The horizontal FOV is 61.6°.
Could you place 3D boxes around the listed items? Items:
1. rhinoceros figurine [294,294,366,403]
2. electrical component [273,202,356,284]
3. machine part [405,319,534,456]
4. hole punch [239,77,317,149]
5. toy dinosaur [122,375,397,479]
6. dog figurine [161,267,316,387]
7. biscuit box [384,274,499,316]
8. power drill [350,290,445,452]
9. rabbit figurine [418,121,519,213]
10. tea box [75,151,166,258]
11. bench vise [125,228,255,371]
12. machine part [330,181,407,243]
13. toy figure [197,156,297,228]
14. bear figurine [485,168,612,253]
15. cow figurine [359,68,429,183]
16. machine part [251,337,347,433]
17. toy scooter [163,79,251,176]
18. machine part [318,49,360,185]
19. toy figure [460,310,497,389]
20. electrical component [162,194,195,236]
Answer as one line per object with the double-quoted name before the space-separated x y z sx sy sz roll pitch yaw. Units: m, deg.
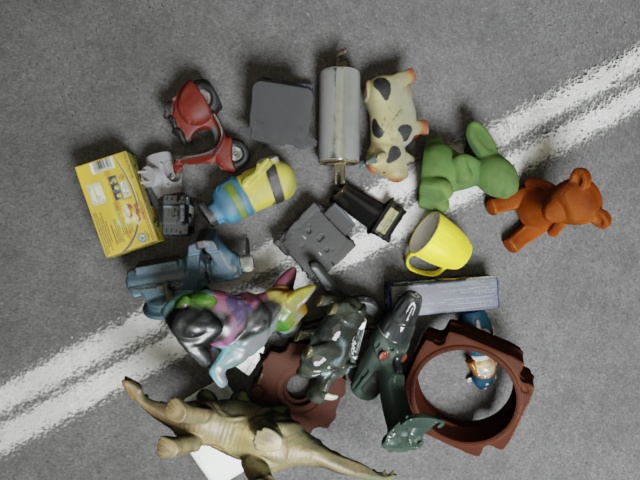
"rhinoceros figurine" 0.016 0.184 0.919 0.112 0.073 0.190 22 90 -27
"electrical component" -0.002 -0.003 0.983 0.115 0.058 0.134 45 88 -4
"machine part" 0.254 0.259 0.946 0.201 0.087 0.201 23 104 11
"hole punch" -0.069 -0.235 0.975 0.142 0.092 0.115 8 117 -6
"toy dinosaur" -0.090 0.311 0.847 0.472 0.198 0.105 24 91 0
"dog figurine" -0.117 0.110 0.862 0.219 0.109 0.191 -39 125 -13
"biscuit box" 0.222 0.101 0.992 0.203 0.059 0.062 -4 92 -3
"power drill" 0.130 0.226 0.895 0.086 0.207 0.232 9 128 -28
"rabbit figurine" 0.270 -0.122 0.970 0.170 0.121 0.159 7 68 12
"tea box" -0.354 -0.062 0.958 0.098 0.068 0.169 -17 92 -3
"bench vise" -0.212 0.105 0.947 0.224 0.129 0.240 -14 111 -12
"machine part" 0.087 -0.059 0.998 0.139 0.039 0.084 29 97 -4
"toy figure" -0.127 -0.082 0.966 0.180 0.082 0.089 -35 111 -10
"bear figurine" 0.395 -0.049 0.935 0.132 0.196 0.120 -27 94 -2
"cow figurine" 0.125 -0.201 0.977 0.127 0.085 0.194 -13 93 -9
"machine part" -0.038 0.267 0.981 0.179 0.056 0.179 0 89 -4
"toy scooter" -0.221 -0.188 0.961 0.135 0.075 0.183 -29 95 -9
"machine part" 0.034 -0.222 0.975 0.079 0.079 0.243 0 90 -3
"toy figure" 0.296 0.206 0.999 0.064 0.058 0.154 -10 92 23
"electrical component" -0.249 -0.042 0.939 0.048 0.119 0.074 0 92 -3
